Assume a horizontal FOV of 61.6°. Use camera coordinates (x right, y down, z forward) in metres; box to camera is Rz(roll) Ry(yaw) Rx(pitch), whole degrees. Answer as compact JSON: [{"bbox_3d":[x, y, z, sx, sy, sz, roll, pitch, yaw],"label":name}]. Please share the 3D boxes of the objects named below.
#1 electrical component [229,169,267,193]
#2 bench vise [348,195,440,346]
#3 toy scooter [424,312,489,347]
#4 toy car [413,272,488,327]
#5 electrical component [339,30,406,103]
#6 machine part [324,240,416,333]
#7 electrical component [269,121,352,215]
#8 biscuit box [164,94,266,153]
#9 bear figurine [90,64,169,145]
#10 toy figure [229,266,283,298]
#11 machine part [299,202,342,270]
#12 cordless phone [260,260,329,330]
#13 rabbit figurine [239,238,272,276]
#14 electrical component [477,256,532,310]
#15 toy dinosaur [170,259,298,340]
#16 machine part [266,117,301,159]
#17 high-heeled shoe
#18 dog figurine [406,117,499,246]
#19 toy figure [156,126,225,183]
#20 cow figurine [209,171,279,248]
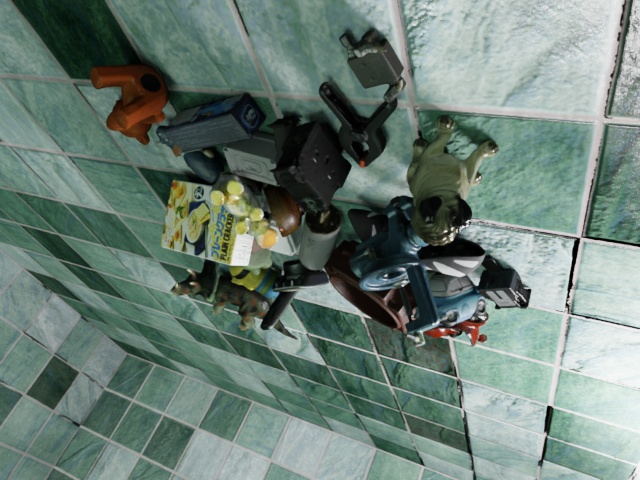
[{"bbox_3d":[-0.145,-0.124,1.123,0.094,0.021,0.063,15,150,20],"label":"electrical component"},{"bbox_3d":[0.154,0.054,0.911,0.224,0.240,0.128,-26,154,28],"label":"bench vise"},{"bbox_3d":[0.305,0.192,1.214,0.184,0.075,0.135,-9,137,41],"label":"toy scooter"},{"bbox_3d":[0.257,0.111,1.081,0.109,0.161,0.102,-6,93,51],"label":"toy car"},{"bbox_3d":[0.076,-0.236,0.730,0.078,0.045,0.102,0,142,37],"label":"electrical component"},{"bbox_3d":[0.115,0.102,1.147,0.202,0.087,0.200,32,165,27],"label":"machine part"},{"bbox_3d":[-0.009,-0.127,0.887,0.058,0.134,0.114,-3,143,42],"label":"electrical component"},{"bbox_3d":[-0.195,-0.211,0.983,0.203,0.059,0.062,0,141,40],"label":"biscuit box"},{"bbox_3d":[-0.365,-0.246,1.010,0.196,0.132,0.120,-24,98,50],"label":"bear figurine"},{"bbox_3d":[-0.160,0.097,1.442,0.180,0.082,0.089,34,139,-4],"label":"toy figure"},{"bbox_3d":[-0.002,-0.003,1.143,0.079,0.079,0.243,24,152,5],"label":"machine part"},{"bbox_3d":[-0.074,0.143,1.336,0.147,0.184,0.088,-11,129,49],"label":"cordless phone"},{"bbox_3d":[-0.186,0.008,1.317,0.159,0.121,0.170,37,169,-32],"label":"rabbit figurine"},{"bbox_3d":[0.344,0.083,1.027,0.075,0.048,0.119,-8,137,46],"label":"electrical component"},{"bbox_3d":[-0.231,0.174,1.601,0.405,0.131,0.192,21,152,-2],"label":"toy dinosaur"},{"bbox_3d":[-0.046,-0.154,0.948,0.039,0.084,0.138,39,157,45],"label":"machine part"},{"bbox_3d":[0.179,-0.003,0.994,0.248,0.086,0.145,31,149,-17],"label":"high-heeled shoe"},{"bbox_3d":[0.166,-0.059,0.795,0.121,0.190,0.172,23,153,8],"label":"dog figurine"},{"bbox_3d":[-0.267,-0.180,1.099,0.154,0.064,0.058,42,-174,-16],"label":"toy figure"},{"bbox_3d":[-0.147,-0.059,1.072,0.068,0.098,0.167,-33,116,7],"label":"cow figurine"}]
